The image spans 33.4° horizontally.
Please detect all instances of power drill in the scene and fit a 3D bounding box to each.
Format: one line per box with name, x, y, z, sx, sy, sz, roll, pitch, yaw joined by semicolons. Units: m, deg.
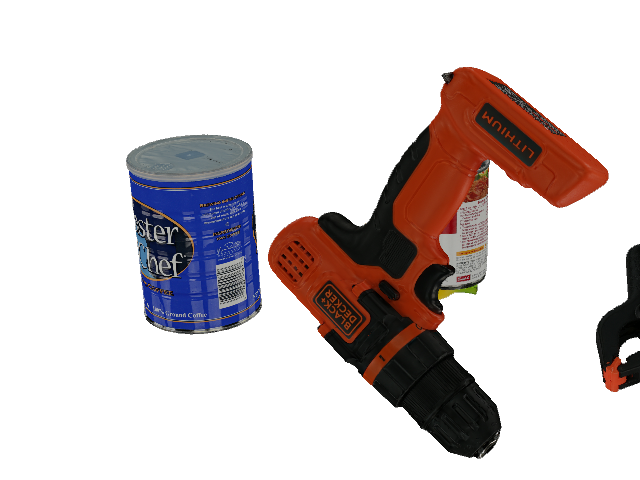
power drill;0.078;0.009;0.625;0.184;0.188;0.057;45;19;17

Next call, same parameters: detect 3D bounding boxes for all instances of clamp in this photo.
clamp;0.298;0.067;0.975;0.171;0.039;0.120;-35;39;-26

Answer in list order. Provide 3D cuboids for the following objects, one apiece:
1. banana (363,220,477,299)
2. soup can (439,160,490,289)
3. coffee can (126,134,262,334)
banana;0.087;0.023;1.180;0.069;0.037;0.198;2;22;-34
soup can;0.105;-0.018;0.885;0.068;0.102;0.068;-2;22;1
coffee can;-0.104;-0.007;0.894;0.103;0.140;0.103;-2;23;1
